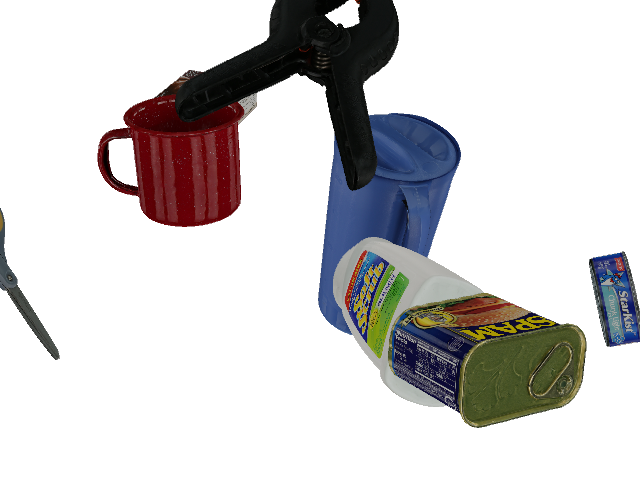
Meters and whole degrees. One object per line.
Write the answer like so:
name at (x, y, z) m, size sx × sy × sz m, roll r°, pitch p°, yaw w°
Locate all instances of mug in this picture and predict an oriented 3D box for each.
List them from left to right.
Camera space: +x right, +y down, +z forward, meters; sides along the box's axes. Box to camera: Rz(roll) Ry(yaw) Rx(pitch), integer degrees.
mug at (-0.117, -0.062, 0.841) m, size 0.117 × 0.081 × 0.093 m, roll -3°, pitch 27°, yaw -3°

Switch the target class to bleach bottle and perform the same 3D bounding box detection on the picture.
bleach bottle at (0.057, 0.055, 0.905) m, size 0.068 × 0.102 × 0.251 m, roll 21°, pitch 3°, yaw -17°

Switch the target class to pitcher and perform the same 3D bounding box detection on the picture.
pitcher at (0.067, -0.005, 1.167) m, size 0.145 × 0.243 × 0.149 m, roll 26°, pitch 41°, yaw 20°

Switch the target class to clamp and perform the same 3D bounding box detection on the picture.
clamp at (0.007, -0.104, 0.635) m, size 0.120 × 0.171 × 0.039 m, roll 33°, pitch -30°, yaw 5°

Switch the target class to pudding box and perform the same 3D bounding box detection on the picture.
pudding box at (-0.133, -0.161, 1.248) m, size 0.090 × 0.039 × 0.113 m, roll 10°, pitch 31°, yaw 13°

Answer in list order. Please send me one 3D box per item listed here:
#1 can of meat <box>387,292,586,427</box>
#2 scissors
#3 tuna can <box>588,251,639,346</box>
can of meat at (0.107, 0.074, 0.699) m, size 0.101 × 0.057 × 0.084 m, roll -7°, pitch 18°, yaw -31°
scissors at (-0.319, 0.023, 1.093) m, size 0.016 × 0.201 × 0.096 m, roll -26°, pitch 27°, yaw 24°
tuna can at (0.274, 0.055, 0.991) m, size 0.034 × 0.086 × 0.086 m, roll -11°, pitch -2°, yaw 12°
